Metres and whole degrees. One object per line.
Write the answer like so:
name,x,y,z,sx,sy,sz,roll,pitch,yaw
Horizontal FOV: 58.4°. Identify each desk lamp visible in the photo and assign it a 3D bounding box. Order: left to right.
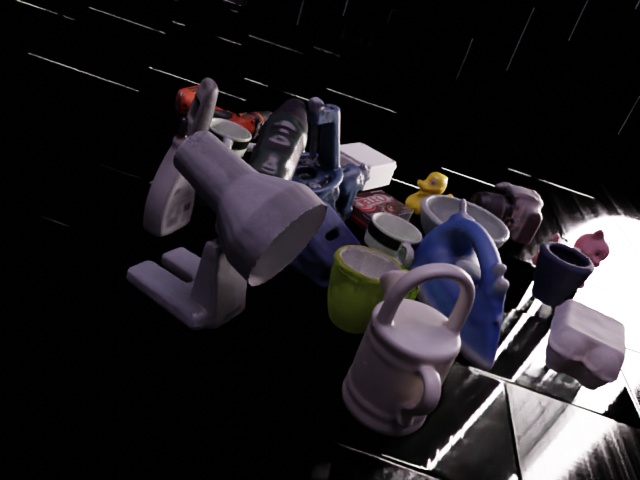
desk lamp,-0.111,-0.003,0.656,0.202,0.213,0.118,30,30,20

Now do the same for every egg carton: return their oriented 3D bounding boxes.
egg carton,0.386,0.150,0.836,0.107,0.069,0.151,27,29,16

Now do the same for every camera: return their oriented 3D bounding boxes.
camera,0.382,-0.074,1.204,0.137,0.101,0.143,12,29,-13

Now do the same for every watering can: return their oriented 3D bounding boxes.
watering can,0.094,0.101,0.614,0.101,0.194,0.172,-2,34,-34

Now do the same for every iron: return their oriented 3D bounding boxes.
iron,0.222,0.052,0.836,0.119,0.141,0.258,9,29,-16

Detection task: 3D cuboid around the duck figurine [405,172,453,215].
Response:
duck figurine,0.233,-0.096,1.169,0.105,0.086,0.077,5,31,-24

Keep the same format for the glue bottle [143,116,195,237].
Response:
glue bottle,-0.202,-0.091,0.803,0.037,0.173,0.078,28,29,17

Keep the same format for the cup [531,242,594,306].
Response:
cup,0.409,0.060,0.984,0.091,0.095,0.118,33,31,25

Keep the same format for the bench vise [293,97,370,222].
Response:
bench vise,0.001,-0.133,0.951,0.121,0.220,0.208,31,30,22

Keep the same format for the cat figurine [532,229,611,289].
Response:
cat figurine,0.481,0.022,1.072,0.128,0.118,0.067,14,28,-7

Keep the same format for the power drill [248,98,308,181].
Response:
power drill,-0.073,-0.083,0.828,0.075,0.208,0.229,16,28,-4

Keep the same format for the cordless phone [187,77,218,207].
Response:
cordless phone,-0.191,-0.154,0.911,0.094,0.185,0.147,0,33,-31

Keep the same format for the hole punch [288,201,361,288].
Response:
hole punch,0.008,0.003,0.849,0.101,0.091,0.109,29,29,19

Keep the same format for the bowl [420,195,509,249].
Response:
bowl,0.251,-0.013,1.042,0.167,0.075,0.167,14,28,-8
